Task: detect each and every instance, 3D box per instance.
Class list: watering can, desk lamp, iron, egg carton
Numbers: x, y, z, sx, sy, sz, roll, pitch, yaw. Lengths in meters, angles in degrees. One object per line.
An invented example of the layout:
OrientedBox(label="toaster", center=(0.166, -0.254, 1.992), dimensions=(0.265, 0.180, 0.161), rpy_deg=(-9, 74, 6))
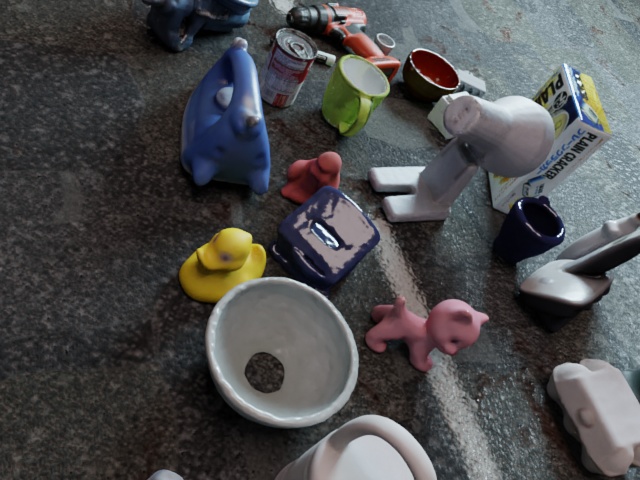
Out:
OrientedBox(label="watering can", center=(0.028, 0.219, 0.494), dimensions=(0.101, 0.194, 0.173), rpy_deg=(36, 46, 1))
OrientedBox(label="desk lamp", center=(0.214, -0.126, 0.854), dimensions=(0.204, 0.213, 0.117), rpy_deg=(-6, 58, -32))
OrientedBox(label="iron", center=(-0.117, -0.190, 0.770), dimensions=(0.119, 0.141, 0.258), rpy_deg=(7, 52, -24))
OrientedBox(label="egg carton", center=(0.372, 0.233, 0.761), dimensions=(0.107, 0.069, 0.150), rpy_deg=(-1, 56, -30))

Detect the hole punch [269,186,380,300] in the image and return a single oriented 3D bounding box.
OrientedBox(label="hole punch", center=(0.007, 0.003, 0.723), dimensions=(0.108, 0.091, 0.101), rpy_deg=(44, 47, 9))

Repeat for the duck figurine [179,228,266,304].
OrientedBox(label="duck figurine", center=(-0.102, 0.020, 0.652), dimensions=(0.105, 0.086, 0.077), rpy_deg=(-16, 64, -37))

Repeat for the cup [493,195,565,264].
OrientedBox(label="cup", center=(0.325, -0.015, 0.912), dimensions=(0.091, 0.095, 0.118), rpy_deg=(34, 46, -1))

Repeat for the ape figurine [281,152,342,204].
OrientedBox(label="ape figurine", center=(-0.001, -0.087, 0.787), dimensions=(0.076, 0.092, 0.077), rpy_deg=(-15, 64, -37))

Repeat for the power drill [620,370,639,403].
OrientedBox(label="power drill", center=(0.503, 0.191, 0.771), dimensions=(0.075, 0.208, 0.230), rpy_deg=(32, 46, -3))

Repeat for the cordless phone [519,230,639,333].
OrientedBox(label="cordless phone", center=(0.398, 0.044, 0.844), dimensions=(0.148, 0.185, 0.094), rpy_deg=(-27, 71, -40))

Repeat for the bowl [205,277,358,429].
OrientedBox(label="bowl", center=(-0.048, 0.127, 0.606), dimensions=(0.168, 0.074, 0.167), rpy_deg=(15, 49, -18))

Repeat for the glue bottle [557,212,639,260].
OrientedBox(label="glue bottle", center=(0.472, -0.003, 0.930), dimensions=(0.078, 0.173, 0.037), rpy_deg=(11, 51, -21))

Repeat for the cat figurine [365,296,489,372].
OrientedBox(label="cat figurine", center=(0.137, 0.102, 0.699), dimensions=(0.128, 0.117, 0.067), rpy_deg=(23, 47, -12))

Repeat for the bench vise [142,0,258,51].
OrientedBox(label="bench vise", center=(-0.157, -0.389, 0.849), dimensions=(0.121, 0.219, 0.208), rpy_deg=(34, 46, -1))

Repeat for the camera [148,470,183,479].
OrientedBox(label="camera", center=(-0.113, 0.273, 0.437), dimensions=(0.143, 0.100, 0.137), rpy_deg=(37, 46, 1))
